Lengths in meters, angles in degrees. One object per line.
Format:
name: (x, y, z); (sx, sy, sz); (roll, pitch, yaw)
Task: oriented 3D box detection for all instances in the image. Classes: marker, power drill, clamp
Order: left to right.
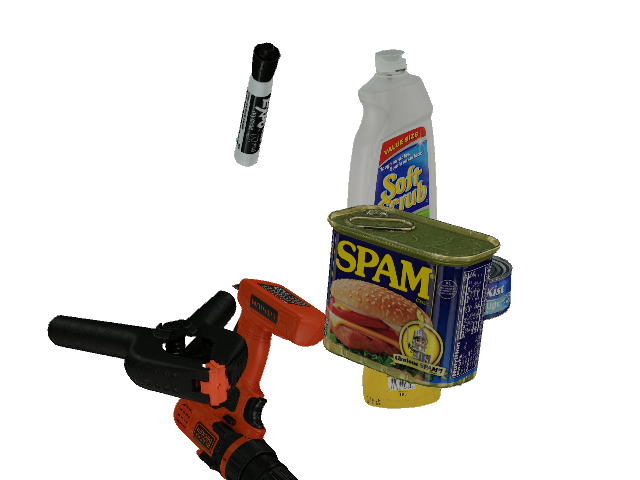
clamp: (-0.108, 0.081, 0.849); (0.164, 0.036, 0.210); (-11, 16, -30)
marker: (-0.047, -0.099, 0.786); (0.020, 0.020, 0.121); (0, -35, -13)
power drill: (-0.057, 0.145, 1.026); (0.057, 0.188, 0.185); (14, 13, -47)

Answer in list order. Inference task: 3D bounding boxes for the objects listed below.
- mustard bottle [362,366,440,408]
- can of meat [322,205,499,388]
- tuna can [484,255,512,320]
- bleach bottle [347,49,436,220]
mustard bottle: (0.095, 0.108, 1.296); (0.096, 0.192, 0.058); (-3, 20, 4)
can of meat: (0.050, 0.032, 0.635); (0.102, 0.084, 0.057); (18, 22, 37)
tuna can: (0.106, 0.035, 0.833); (0.086, 0.034, 0.086); (-1, 15, 0)
bleach bottle: (0.069, -0.069, 1.104); (0.102, 0.251, 0.068); (-10, 22, -16)
